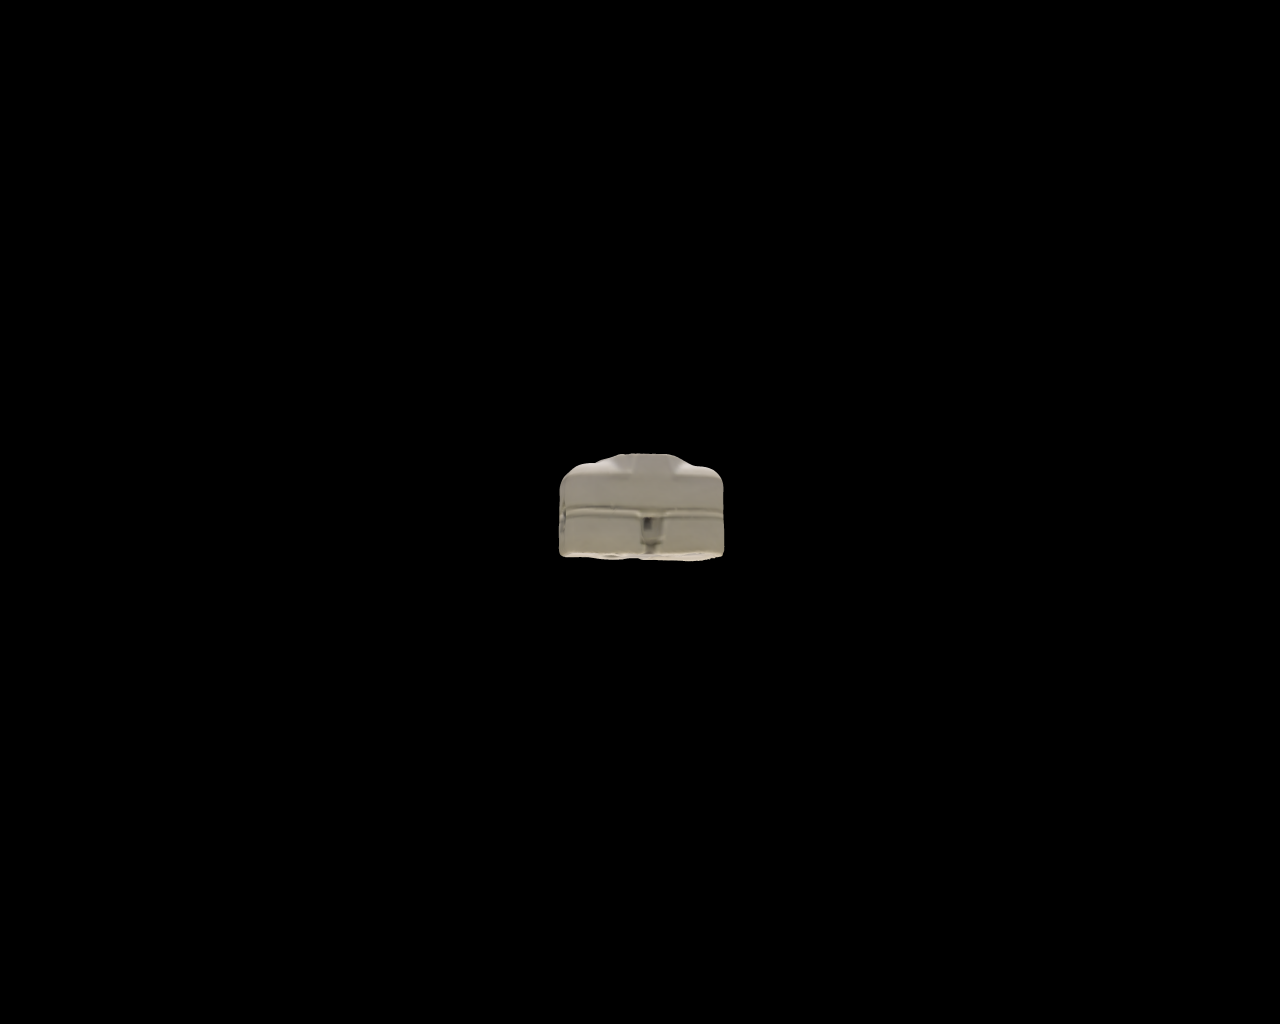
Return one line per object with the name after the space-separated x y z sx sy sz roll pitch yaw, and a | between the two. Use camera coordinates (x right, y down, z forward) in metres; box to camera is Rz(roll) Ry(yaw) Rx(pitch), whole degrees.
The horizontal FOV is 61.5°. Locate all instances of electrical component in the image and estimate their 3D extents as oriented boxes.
0.001 -0.003 0.650 0.095 0.059 0.053 2 -7 -14 | electrical component
